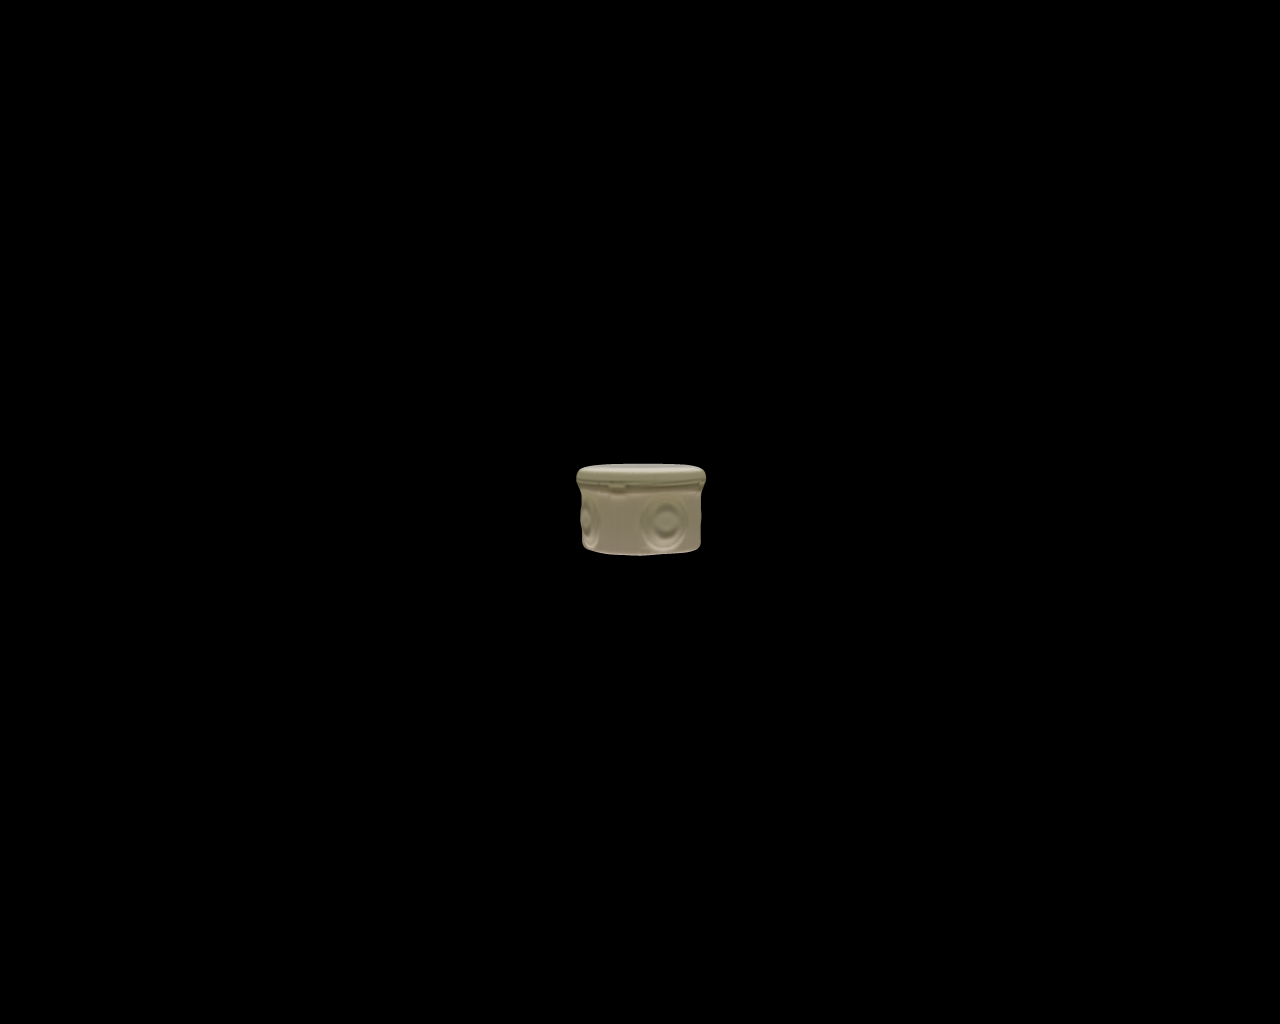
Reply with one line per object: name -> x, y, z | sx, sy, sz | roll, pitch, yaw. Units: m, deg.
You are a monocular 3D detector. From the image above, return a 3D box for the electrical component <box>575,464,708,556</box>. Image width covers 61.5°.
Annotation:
electrical component -> 0.001, -0.003, 0.650 | 0.080, 0.051, 0.080 | 0, 5, 0
